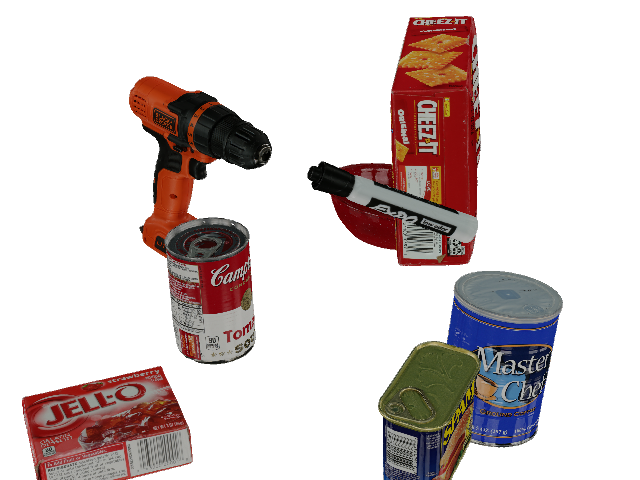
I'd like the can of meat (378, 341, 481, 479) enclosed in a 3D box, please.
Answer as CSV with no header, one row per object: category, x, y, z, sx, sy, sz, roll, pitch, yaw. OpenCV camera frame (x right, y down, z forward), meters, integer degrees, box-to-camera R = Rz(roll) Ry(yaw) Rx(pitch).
can of meat,0.087,0.145,0.854,0.057,0.084,0.102,14,36,23

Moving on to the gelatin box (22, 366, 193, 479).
gelatin box,-0.128,0.112,0.635,0.089,0.030,0.073,-11,25,-17

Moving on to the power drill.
power drill,-0.124,-0.060,1.094,0.185,0.188,0.057,30,38,34

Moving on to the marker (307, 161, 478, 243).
marker,0.047,-0.025,0.692,0.121,0.020,0.020,19,-7,-20

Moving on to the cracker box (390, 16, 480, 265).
cracker box,0.110,-0.097,0.976,0.072,0.164,0.213,0,27,10

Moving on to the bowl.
bowl,0.081,-0.033,1.201,0.162,0.055,0.162,6,25,-3

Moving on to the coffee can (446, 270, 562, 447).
coffee can,0.172,0.114,1.038,0.103,0.140,0.103,5,23,-2

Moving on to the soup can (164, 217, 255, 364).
soup can,-0.089,0.042,0.874,0.068,0.102,0.068,-2,29,1
